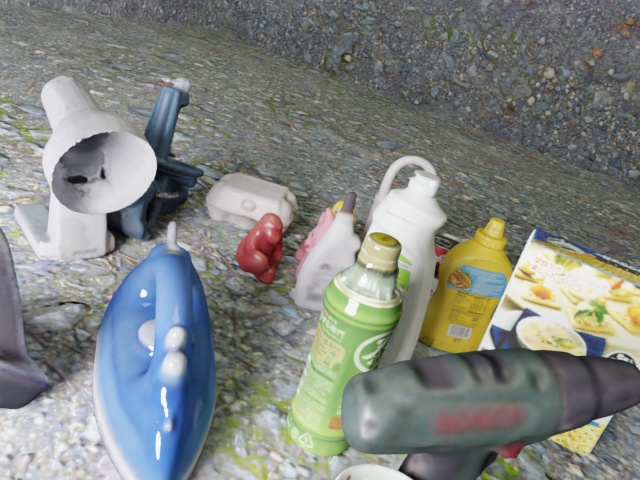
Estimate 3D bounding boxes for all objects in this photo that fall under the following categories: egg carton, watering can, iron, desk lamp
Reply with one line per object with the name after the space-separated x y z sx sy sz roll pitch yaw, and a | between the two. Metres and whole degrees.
-0.114 -0.060 0.970 0.150 0.069 0.107 17 24 0 | egg carton
0.137 -0.041 0.939 0.101 0.194 0.172 -1 29 -34 | watering can
-0.140 0.094 0.523 0.119 0.141 0.257 7 25 -21 | iron
-0.301 -0.081 0.710 0.118 0.213 0.202 -7 33 -42 | desk lamp

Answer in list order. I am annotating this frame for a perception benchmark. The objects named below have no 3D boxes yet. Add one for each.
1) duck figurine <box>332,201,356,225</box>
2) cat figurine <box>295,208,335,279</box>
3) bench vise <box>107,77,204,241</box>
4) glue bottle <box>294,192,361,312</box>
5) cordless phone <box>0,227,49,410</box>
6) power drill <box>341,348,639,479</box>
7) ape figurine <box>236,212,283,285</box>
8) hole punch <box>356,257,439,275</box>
0.035 -0.027 0.974 0.077 0.086 0.104 18 24 2 | duck figurine
0.008 0.003 0.851 0.067 0.118 0.127 12 24 -11 | cat figurine
-0.229 -0.118 0.832 0.121 0.220 0.207 12 24 -11 | bench vise
0.021 0.016 0.762 0.078 0.173 0.037 11 24 -12 | glue bottle
-0.292 0.044 0.477 0.147 0.185 0.094 28 26 25 | cordless phone
0.116 0.170 0.443 0.230 0.208 0.075 8 25 -18 | power drill
-0.079 0.005 0.822 0.076 0.092 0.078 31 27 30 | ape figurine
0.103 0.050 0.844 0.109 0.091 0.101 5 26 -25 | hole punch
